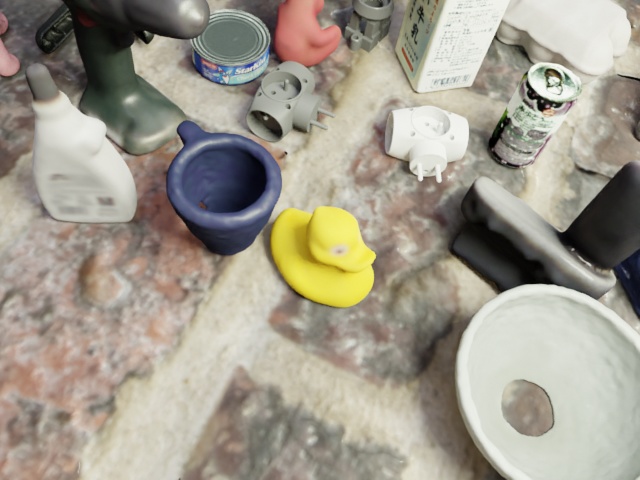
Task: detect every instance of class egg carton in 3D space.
[{"bbox_3d":[0.289,-0.254,0.683,0.150,0.069,0.107,39,63,14],"label":"egg carton"}]

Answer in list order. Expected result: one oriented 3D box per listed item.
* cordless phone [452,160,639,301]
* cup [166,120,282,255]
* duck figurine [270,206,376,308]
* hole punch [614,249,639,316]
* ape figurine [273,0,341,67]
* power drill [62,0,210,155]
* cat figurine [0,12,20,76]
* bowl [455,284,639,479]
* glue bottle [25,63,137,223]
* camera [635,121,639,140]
[{"bbox_3d":[0.200,-0.025,0.475,0.147,0.185,0.094,39,63,14],"label":"cordless phone"},{"bbox_3d":[-0.088,-0.038,0.494,0.092,0.095,0.117,-30,68,-22],"label":"cup"},{"bbox_3d":[0.004,0.002,0.490,0.104,0.086,0.078,39,63,14],"label":"duck figurine"},{"bbox_3d":[0.339,0.022,0.521,0.101,0.091,0.108,-10,62,-13],"label":"hole punch"},{"bbox_3d":[-0.017,-0.240,0.620,0.076,0.092,0.077,-34,70,-23],"label":"ape figurine"},{"bbox_3d":[-0.174,-0.175,0.494,0.229,0.208,0.076,38,63,14],"label":"power drill"},{"bbox_3d":[-0.355,-0.239,0.558,0.067,0.118,0.127,-21,65,-18],"label":"cat figurine"},{"bbox_3d":[0.177,0.125,0.450,0.167,0.075,0.167,3,60,-6],"label":"bowl"},{"bbox_3d":[-0.197,-0.072,0.453,0.078,0.173,0.037,2,60,-6],"label":"glue bottle"},{"bbox_3d":[0.449,-0.158,0.633,0.136,0.101,0.143,31,61,10],"label":"camera"}]
